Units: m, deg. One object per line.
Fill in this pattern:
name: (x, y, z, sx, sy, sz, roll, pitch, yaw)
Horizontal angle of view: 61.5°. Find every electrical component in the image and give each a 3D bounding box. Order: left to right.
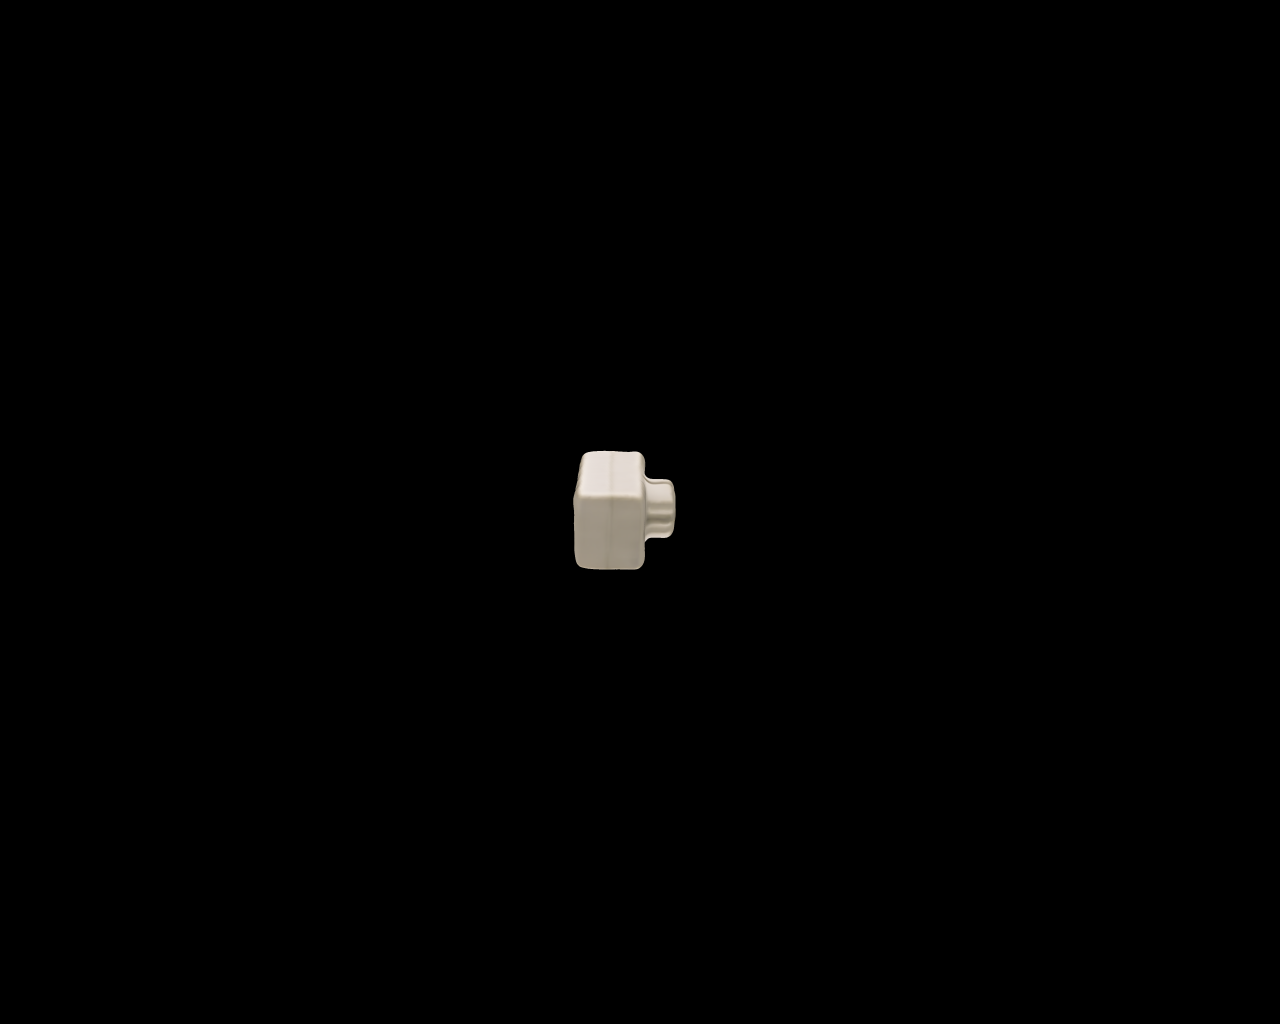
electrical component: (0.001, -0.003, 0.650, 0.076, 0.047, 0.083, 0, 21, 0)
